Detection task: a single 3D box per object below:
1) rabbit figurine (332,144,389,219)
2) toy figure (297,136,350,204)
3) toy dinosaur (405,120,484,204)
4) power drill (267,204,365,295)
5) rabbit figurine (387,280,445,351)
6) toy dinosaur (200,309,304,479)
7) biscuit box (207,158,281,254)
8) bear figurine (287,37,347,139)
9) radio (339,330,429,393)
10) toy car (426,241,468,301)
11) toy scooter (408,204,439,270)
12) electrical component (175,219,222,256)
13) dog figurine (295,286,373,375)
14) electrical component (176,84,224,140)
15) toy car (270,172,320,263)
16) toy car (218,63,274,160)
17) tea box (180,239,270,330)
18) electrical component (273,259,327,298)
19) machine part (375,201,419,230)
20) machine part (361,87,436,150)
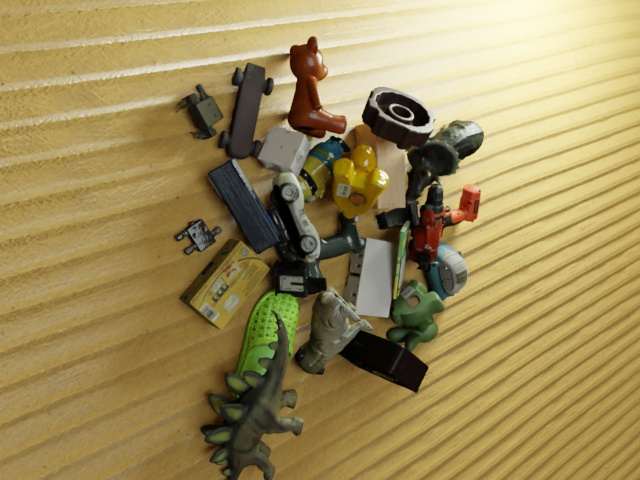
[{"bbox_3d":[0.095,-0.139,1.227,0.162,0.122,0.173,89,9,-49],"label":"rabbit figurine"},{"bbox_3d":[-0.010,-0.164,1.232,0.089,0.082,0.180,39,78,-16],"label":"toy figure"},{"bbox_3d":[0.343,-0.243,1.381,0.405,0.192,0.131,-32,111,-25],"label":"toy dinosaur"},{"bbox_3d":[-0.003,-0.004,1.248,0.207,0.086,0.231,-26,106,-33],"label":"power drill"},{"bbox_3d":[0.261,0.220,1.411,0.159,0.121,0.170,-45,130,-17],"label":"rabbit figurine"},{"bbox_3d":[-0.137,0.367,1.143,0.198,0.105,0.471,19,100,-28],"label":"toy dinosaur"},{"bbox_3d":[-0.157,-0.070,1.133,0.063,0.059,0.202,-28,103,6],"label":"biscuit box"},{"bbox_3d":[-0.013,-0.337,1.198,0.132,0.120,0.195,9,84,-36],"label":"bear figurine"},{"bbox_3d":[0.135,0.275,1.268,0.131,0.230,0.073,41,73,-33],"label":"radio"},{"bbox_3d":[0.348,0.089,1.461,0.109,0.103,0.161,-19,101,-29],"label":"toy car"},{"bbox_3d":[0.264,0.012,1.353,0.135,0.075,0.183,-82,172,-47],"label":"toy scooter"},{"bbox_3d":[-0.252,-0.012,1.123,0.094,0.021,0.063,-37,111,-24],"label":"electrical component"},{"bbox_3d":[-0.001,0.212,1.217,0.190,0.121,0.172,-44,122,2],"label":"dog figurine"},{"bbox_3d":[-0.245,-0.257,1.100,0.102,0.045,0.078,58,37,-24],"label":"electrical component"},{"bbox_3d":[-0.051,-0.046,1.147,0.056,0.073,0.201,-23,94,-25],"label":"toy car"},{"bbox_3d":[-0.158,-0.272,1.146,0.089,0.053,0.202,10,92,-21],"label":"toy car"},{"bbox_3d":[-0.200,0.091,1.136,0.098,0.068,0.169,49,68,-25],"label":"tea box"},{"bbox_3d":[-0.042,0.085,1.181,0.119,0.048,0.074,-1,115,8],"label":"electrical component"},{"bbox_3d":[0.208,-0.059,1.400,0.139,0.039,0.084,-10,105,-33],"label":"machine part"},{"bbox_3d":[0.180,-0.281,1.238,0.179,0.179,0.056,-8,142,-31],"label":"machine part"}]
